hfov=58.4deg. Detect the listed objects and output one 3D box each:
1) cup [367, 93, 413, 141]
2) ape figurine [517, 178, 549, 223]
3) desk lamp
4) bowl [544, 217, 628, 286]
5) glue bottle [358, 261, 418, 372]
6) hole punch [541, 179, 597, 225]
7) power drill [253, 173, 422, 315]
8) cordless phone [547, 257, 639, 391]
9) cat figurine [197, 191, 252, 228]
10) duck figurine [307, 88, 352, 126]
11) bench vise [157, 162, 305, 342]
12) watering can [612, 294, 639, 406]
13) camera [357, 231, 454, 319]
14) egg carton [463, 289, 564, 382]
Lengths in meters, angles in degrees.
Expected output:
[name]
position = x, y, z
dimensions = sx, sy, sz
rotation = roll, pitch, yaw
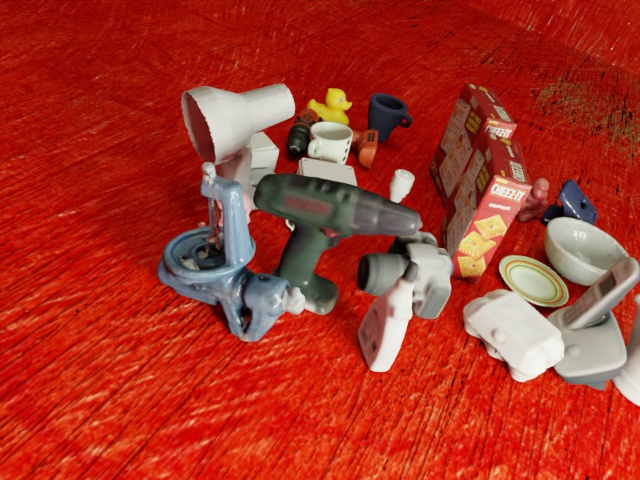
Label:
[cup]
position = 0.156, -0.271, 1.320
dimensions = 0.117, 0.095, 0.092
rotation = 40, 42, 26
[ape figurine]
position = 0.456, -0.092, 1.227
dimensions = 0.078, 0.092, 0.076
rotation = 12, 38, -9
[desk lamp]
position = -0.131, -0.159, 0.958
dimensions = 0.204, 0.213, 0.117
rotation = -14, 47, -35
[bowl]
position = 0.499, 0.035, 1.101
dimensions = 0.167, 0.075, 0.167
rotation = 12, 38, -9
[glue bottle]
position = 0.097, 0.096, 0.769
dimensions = 0.037, 0.173, 0.078
rotation = 4, 39, -18
[hole punch]
position = 0.550, -0.068, 1.238
dimensions = 0.101, 0.091, 0.109
rotation = 32, 39, 17
[power drill]
position = 0.008, 0.003, 0.818
dimensions = 0.229, 0.208, 0.076
rotation = 23, 37, 5
[cordless phone]
position = 0.426, 0.123, 0.867
dimensions = 0.094, 0.185, 0.147
rotation = 16, 37, -4
[cat figurine]
position = -0.149, -0.031, 0.868
dimensions = 0.067, 0.118, 0.128
rotation = 29, 38, 13
[duck figurine]
position = 0.024, -0.309, 1.319
dimensions = 0.104, 0.086, 0.077
rotation = 19, 37, 0
[bench vise]
position = -0.106, 0.012, 0.749
dimensions = 0.207, 0.220, 0.121
rotation = 17, 37, -3
[watering can]
position = 0.530, 0.154, 0.865
dimensions = 0.101, 0.194, 0.172
rotation = -11, 46, -33
[camera]
position = 0.131, 0.040, 0.914
dimensions = 0.137, 0.101, 0.143
rotation = 7, 39, -15
[egg carton]
position = 0.295, 0.143, 0.881
dimensions = 0.107, 0.069, 0.150
rotation = -16, 49, -37
